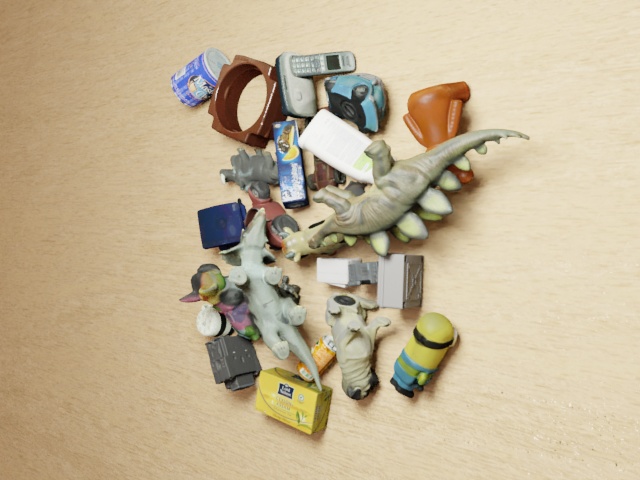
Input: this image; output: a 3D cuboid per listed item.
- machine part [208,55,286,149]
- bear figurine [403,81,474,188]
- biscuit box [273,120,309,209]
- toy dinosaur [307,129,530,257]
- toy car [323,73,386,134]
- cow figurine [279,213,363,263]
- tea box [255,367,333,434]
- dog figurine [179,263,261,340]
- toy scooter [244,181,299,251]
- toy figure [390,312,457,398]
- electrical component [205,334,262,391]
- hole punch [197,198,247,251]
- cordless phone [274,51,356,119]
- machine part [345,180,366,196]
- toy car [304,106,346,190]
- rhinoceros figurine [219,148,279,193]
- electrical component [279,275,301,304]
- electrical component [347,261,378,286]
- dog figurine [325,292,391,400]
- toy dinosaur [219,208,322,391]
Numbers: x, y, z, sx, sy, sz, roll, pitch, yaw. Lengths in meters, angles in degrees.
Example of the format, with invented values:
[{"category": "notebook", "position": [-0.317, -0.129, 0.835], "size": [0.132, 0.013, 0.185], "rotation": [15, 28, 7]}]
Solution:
[{"category": "machine part", "position": [-0.174, -0.345, 1.348], "size": [0.202, 0.087, 0.200], "rotation": [28, 102, 34]}, {"category": "bear figurine", "position": [0.242, -0.202, 1.055], "size": [0.120, 0.132, 0.195], "rotation": [-14, 98, 34]}, {"category": "biscuit box", "position": [-0.069, -0.176, 1.261], "size": [0.059, 0.062, 0.202], "rotation": [-8, 77, 2]}, {"category": "toy dinosaur", "position": [0.148, -0.094, 1.011], "size": [0.471, 0.105, 0.198], "rotation": [-38, 93, 31]}, {"category": "toy car", "position": [0.088, -0.308, 1.160], "size": [0.103, 0.109, 0.162], "rotation": [-40, 51, -20]}, {"category": "cow figurine", "position": [-0.002, -0.004, 1.186], "size": [0.195, 0.127, 0.085], "rotation": [-25, 71, 28]}, {"category": "tea box", "position": [-0.063, 0.366, 1.240], "size": [0.170, 0.068, 0.098], "rotation": [10, 93, 35]}, {"category": "dog figurine", "position": [-0.219, 0.150, 1.271], "size": [0.108, 0.219, 0.191], "rotation": [-20, 75, 35]}, {"category": "toy scooter", "position": [-0.131, -0.042, 1.306], "size": [0.184, 0.075, 0.135], "rotation": [56, 136, 12]}, {"category": "toy figure", "position": [0.201, 0.226, 1.055], "size": [0.082, 0.089, 0.180], "rotation": [37, 105, 23]}, {"category": "electrical component", "position": [-0.208, 0.299, 1.315], "size": [0.058, 0.115, 0.134], "rotation": [-33, 70, 33]}, {"category": "hole punch", "position": [-0.247, -0.034, 1.381], "size": [0.116, 0.092, 0.142], "rotation": [-19, 74, 29]}, {"category": "cordless phone", "position": [-0.005, -0.354, 1.219], "size": [0.184, 0.089, 0.146], "rotation": [-9, 89, -5]}, {"category": "machine part", "position": [0.101, -0.070, 1.156], "size": [0.139, 0.084, 0.039], "rotation": [58, 142, 32]}, {"category": "toy car", "position": [0.008, -0.209, 1.237], "size": [0.089, 0.053, 0.202], "rotation": [-6, 85, 37]}, {"category": "rhinoceros figurine", "position": [-0.170, -0.175, 1.349], "size": [0.191, 0.073, 0.112], "rotation": [4, 101, 33]}, {"category": "electrical component", "position": [-0.081, 0.145, 1.279], "size": [0.078, 0.045, 0.102], "rotation": [29, 104, 30]}, {"category": "electrical component", "position": [0.096, 0.070, 1.118], "size": [0.075, 0.119, 0.047], "rotation": [-10, 82, 36]}, {"category": "dog figurine", "position": [0.061, 0.227, 1.156], "size": [0.172, 0.121, 0.190], "rotation": [-122, 38, -60]}, {"category": "toy dinosaur", "position": [-0.111, 0.140, 1.197], "size": [0.131, 0.192, 0.404], "rotation": [-22, 95, -7]}]
